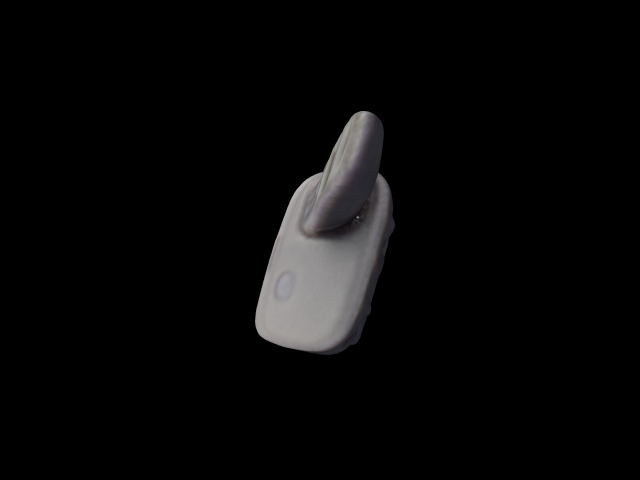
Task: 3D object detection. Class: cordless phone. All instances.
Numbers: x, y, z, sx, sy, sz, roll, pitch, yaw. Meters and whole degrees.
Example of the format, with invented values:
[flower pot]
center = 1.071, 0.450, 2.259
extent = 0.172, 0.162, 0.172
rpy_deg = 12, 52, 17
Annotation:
[cordless phone]
center = 0.004, 0.001, 0.400
extent = 0.094, 0.185, 0.148
rpy_deg = 13, 74, 4
